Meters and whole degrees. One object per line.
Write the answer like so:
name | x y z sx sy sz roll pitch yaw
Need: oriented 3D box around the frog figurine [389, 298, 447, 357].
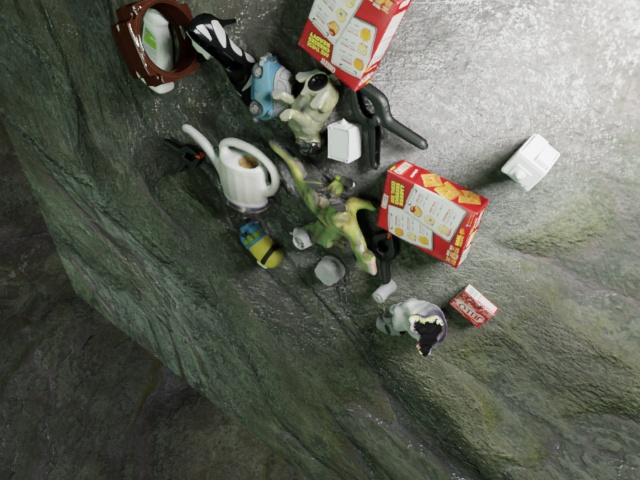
frog figurine | 0.257 0.211 1.349 0.136 0.123 0.161 50 180 -15

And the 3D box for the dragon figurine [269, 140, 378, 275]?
dragon figurine | 0.004 -0.067 1.329 0.414 0.124 0.237 41 142 18

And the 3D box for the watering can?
watering can | -0.252 -0.203 1.483 0.350 0.106 0.219 26 136 24
